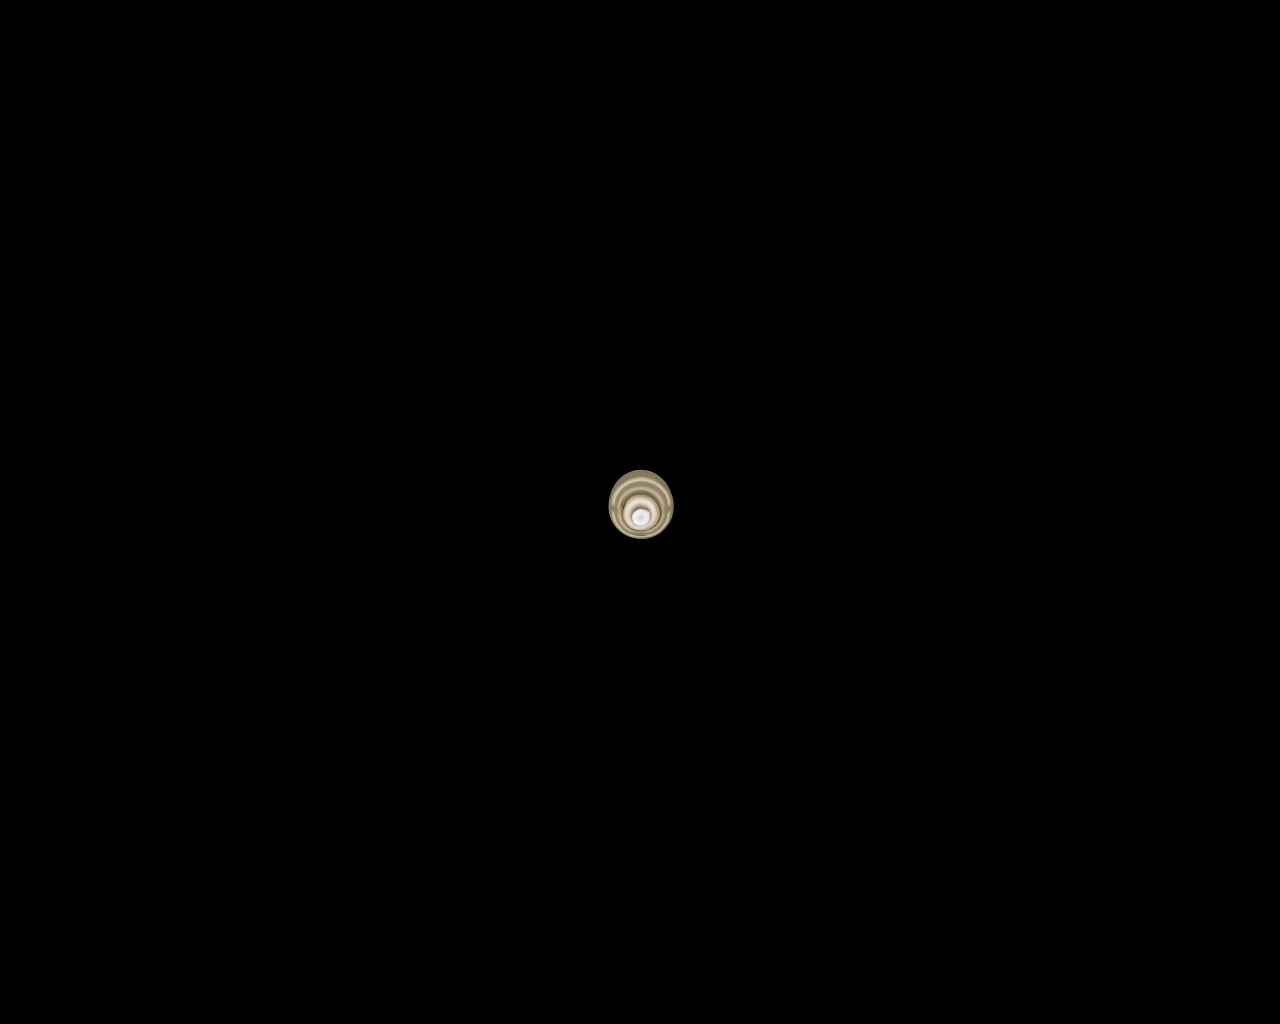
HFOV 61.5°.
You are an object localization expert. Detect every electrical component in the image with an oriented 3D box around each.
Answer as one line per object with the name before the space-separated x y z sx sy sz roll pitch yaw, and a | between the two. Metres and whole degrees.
electrical component | 0.001 -0.003 0.650 0.040 0.040 0.078 0 8 0
